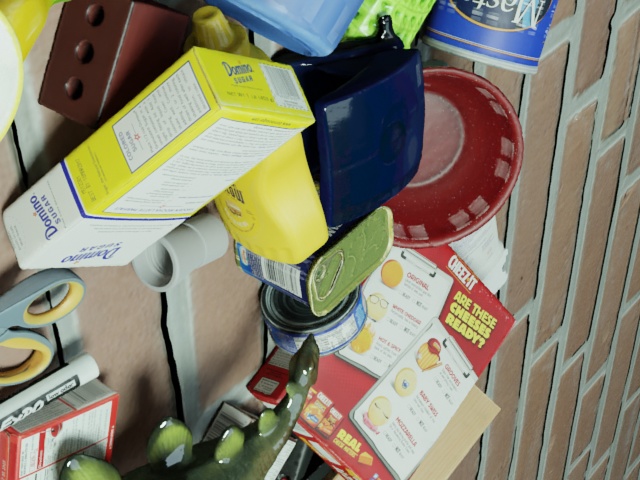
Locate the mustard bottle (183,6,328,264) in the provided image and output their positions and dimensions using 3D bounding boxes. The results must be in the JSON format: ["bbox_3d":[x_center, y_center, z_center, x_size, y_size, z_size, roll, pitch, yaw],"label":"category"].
[{"bbox_3d":[-0.051,-0.073,0.709,0.058,0.096,0.191,-38,141,-20],"label":"mustard bottle"}]

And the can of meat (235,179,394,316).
[{"bbox_3d":[-0.006,0.001,0.841,0.102,0.084,0.057,-41,141,-33],"label":"can of meat"}]

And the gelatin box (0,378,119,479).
[{"bbox_3d":[-0.183,0.143,0.732,0.089,0.030,0.073,-20,129,-49],"label":"gelatin box"}]

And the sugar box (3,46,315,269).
[{"bbox_3d":[-0.096,-0.042,0.623,0.176,0.048,0.093,-31,164,29],"label":"sugar box"}]

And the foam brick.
[{"bbox_3d":[-0.120,-0.106,0.626,0.051,0.053,0.078,1,110,-56],"label":"foam brick"}]

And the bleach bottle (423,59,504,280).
[{"bbox_3d":[0.121,-0.062,1.006,0.102,0.068,0.251,-44,141,-31],"label":"bleach bottle"}]

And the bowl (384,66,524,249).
[{"bbox_3d":[0.086,-0.075,0.896,0.162,0.055,0.162,-4,117,-8],"label":"bowl"}]

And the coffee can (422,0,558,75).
[{"bbox_3d":[0.155,-0.222,0.902,0.102,0.103,0.140,-7,117,-54],"label":"coffee can"}]

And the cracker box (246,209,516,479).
[{"bbox_3d":[0.058,0.103,0.965,0.164,0.072,0.213,46,70,-26],"label":"cracker box"}]

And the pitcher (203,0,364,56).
[{"bbox_3d":[0.024,-0.238,0.668,0.243,0.149,0.144,-62,160,3],"label":"pitcher"}]

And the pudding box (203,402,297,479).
[{"bbox_3d":[-0.077,0.206,0.925,0.113,0.039,0.090,-59,149,-6],"label":"pudding box"}]

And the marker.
[{"bbox_3d":[-0.197,0.108,0.683,0.120,0.020,0.020,-30,135,-32],"label":"marker"}]

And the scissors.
[{"bbox_3d":[-0.197,0.039,0.610,0.096,0.016,0.201,-49,159,-6],"label":"scissors"}]

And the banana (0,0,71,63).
[{"bbox_3d":[-0.188,-0.055,0.578,0.069,0.037,0.198,19,96,-57],"label":"banana"}]

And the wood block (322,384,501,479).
[{"bbox_3d":[0.079,0.225,1.092,0.205,0.091,0.090,-46,177,-28],"label":"wood block"}]

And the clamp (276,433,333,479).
[{"bbox_3d":[0.018,0.151,1.028,0.209,0.036,0.164,-50,144,-28],"label":"clamp"}]

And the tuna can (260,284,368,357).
[{"bbox_3d":[-0.005,0.053,0.877,0.086,0.086,0.034,-47,142,-26],"label":"tuna can"}]
